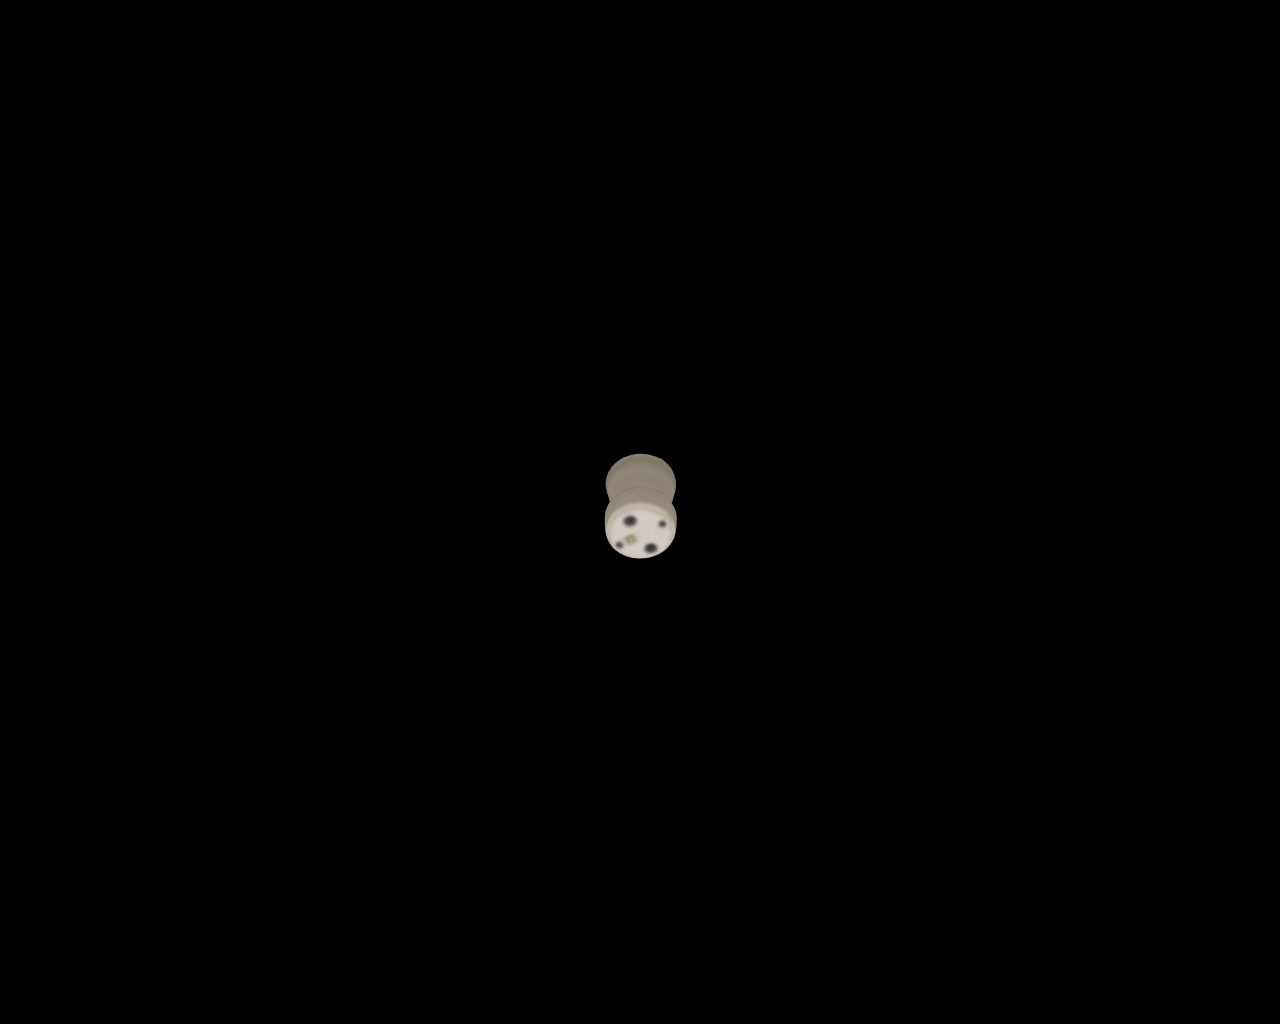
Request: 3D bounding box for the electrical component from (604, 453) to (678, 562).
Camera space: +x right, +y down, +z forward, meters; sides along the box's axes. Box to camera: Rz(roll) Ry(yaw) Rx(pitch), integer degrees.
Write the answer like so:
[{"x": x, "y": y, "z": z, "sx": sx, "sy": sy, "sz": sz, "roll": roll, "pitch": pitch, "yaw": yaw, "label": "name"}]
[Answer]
[{"x": 0.001, "y": -0.003, "z": 0.650, "sx": 0.045, "sy": 0.044, "sz": 0.055, "roll": 0, "pitch": 36, "yaw": 0, "label": "electrical component"}]
